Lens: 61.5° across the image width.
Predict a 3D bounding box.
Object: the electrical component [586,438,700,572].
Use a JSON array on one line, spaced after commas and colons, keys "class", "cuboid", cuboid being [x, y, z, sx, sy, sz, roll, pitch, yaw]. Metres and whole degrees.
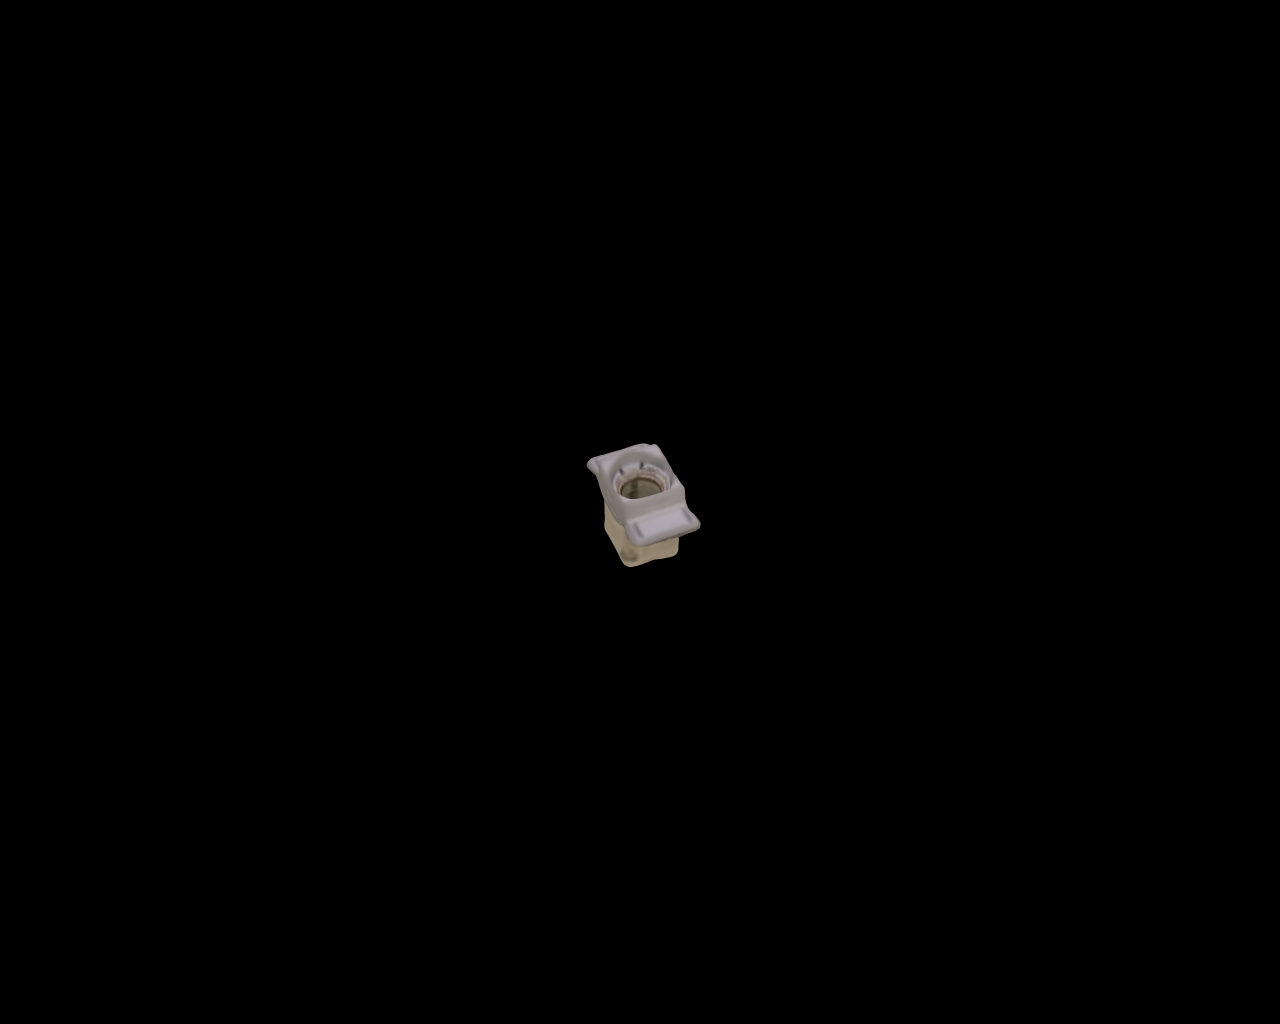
[{"class": "electrical component", "cuboid": [0.001, -0.003, 0.650, 0.042, 0.063, 0.081, -15, 47, -15]}]
